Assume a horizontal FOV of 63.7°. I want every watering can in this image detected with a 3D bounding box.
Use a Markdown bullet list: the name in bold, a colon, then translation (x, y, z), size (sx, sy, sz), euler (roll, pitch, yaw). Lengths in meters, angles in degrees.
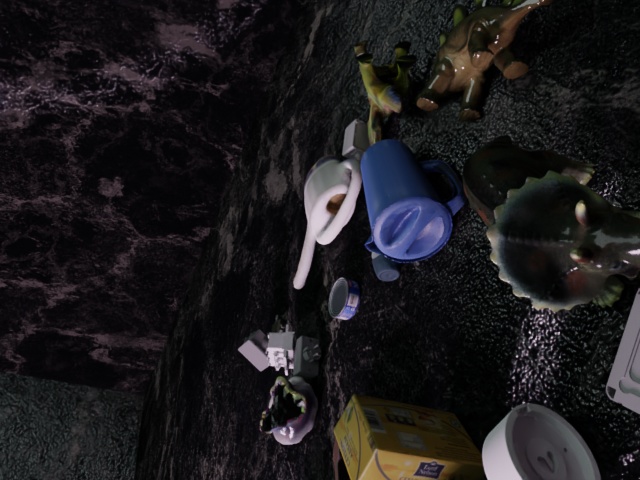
- **watering can**: translation (0.004, -0.064, 1.262), size (0.341, 0.103, 0.229), euler (-59, 24, 27)

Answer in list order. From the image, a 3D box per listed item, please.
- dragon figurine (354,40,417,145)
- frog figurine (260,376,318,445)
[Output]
- **dragon figurine**: translation (0.138, -0.281, 1.104), size (0.420, 0.122, 0.237), euler (-86, -7, -50)
- **frog figurine**: translation (-0.058, 0.369, 1.118), size (0.157, 0.122, 0.140), euler (67, -161, -65)
